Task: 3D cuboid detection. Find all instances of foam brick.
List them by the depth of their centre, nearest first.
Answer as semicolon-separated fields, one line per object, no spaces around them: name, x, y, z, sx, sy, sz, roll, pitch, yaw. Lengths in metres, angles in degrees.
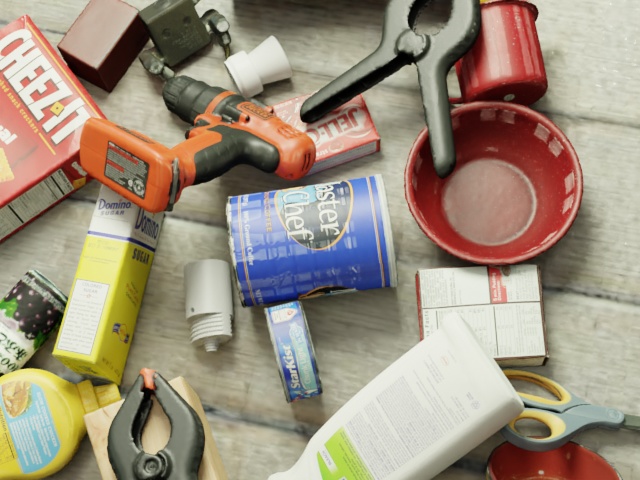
foam brick;-0.216;-0.199;1.071;0.051;0.053;0.078;28;74;13

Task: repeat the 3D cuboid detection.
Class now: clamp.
clamp;-0.118;0.186;0.838;0.120;0.039;0.171;1;70;2
clamp;0.095;-0.165;0.974;0.165;0.036;0.210;33;91;26

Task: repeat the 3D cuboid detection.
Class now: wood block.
wood block;-0.116;0.233;0.890;0.091;0.090;0.206;-22;70;-4

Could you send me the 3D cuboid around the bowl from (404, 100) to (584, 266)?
bowl;0.158;-0.045;0.986;0.162;0.055;0.162;-1;70;4

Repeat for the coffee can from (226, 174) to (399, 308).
coffee can;-0.006;0.001;0.957;0.140;0.103;0.103;-8;70;1

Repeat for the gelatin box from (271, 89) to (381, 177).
gelatin box;0.006;-0.109;1.034;0.089;0.030;0.073;-20;70;-2

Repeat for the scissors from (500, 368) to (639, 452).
scissors;0.238;0.163;0.906;0.202;0.016;0.096;19;38;11

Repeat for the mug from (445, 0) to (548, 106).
mug;0.159;-0.168;1.019;0.117;0.093;0.081;-18;72;31

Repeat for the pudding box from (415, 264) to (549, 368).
pudding box;0.144;0.069;0.956;0.113;0.039;0.090;-4;73;6

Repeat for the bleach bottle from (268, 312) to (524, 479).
bleach bottle;0.042;0.172;0.896;0.251;0.068;0.103;-36;63;7

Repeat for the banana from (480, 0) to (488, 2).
banana;0.201;-0.276;1.061;0.197;0.070;0.037;-35;105;-9

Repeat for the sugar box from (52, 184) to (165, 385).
sugar box;-0.187;0.035;0.964;0.048;0.093;0.176;12;72;7

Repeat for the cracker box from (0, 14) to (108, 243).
cracker box;-0.322;-0.094;1.032;0.213;0.072;0.164;-36;73;-9

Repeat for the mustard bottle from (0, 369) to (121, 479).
mustard bottle;-0.268;0.166;0.931;0.191;0.058;0.096;-18;87;-14

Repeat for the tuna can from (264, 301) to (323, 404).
tuna can;-0.023;0.097;0.933;0.033;0.086;0.086;-14;70;-3

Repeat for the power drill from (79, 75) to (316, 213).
power drill;-0.122;-0.094;0.967;0.185;0.057;0.187;28;33;30
